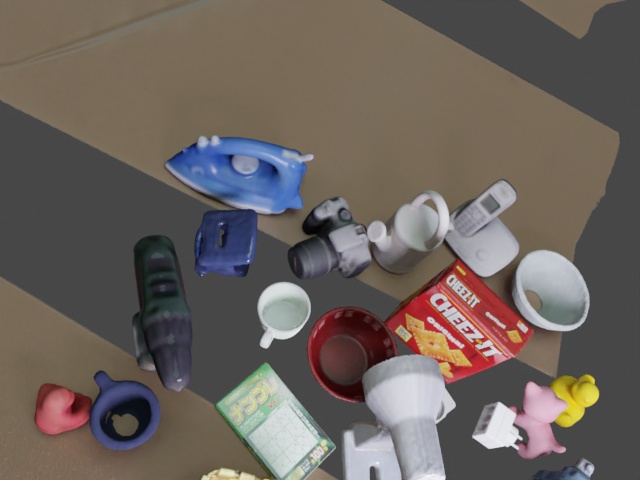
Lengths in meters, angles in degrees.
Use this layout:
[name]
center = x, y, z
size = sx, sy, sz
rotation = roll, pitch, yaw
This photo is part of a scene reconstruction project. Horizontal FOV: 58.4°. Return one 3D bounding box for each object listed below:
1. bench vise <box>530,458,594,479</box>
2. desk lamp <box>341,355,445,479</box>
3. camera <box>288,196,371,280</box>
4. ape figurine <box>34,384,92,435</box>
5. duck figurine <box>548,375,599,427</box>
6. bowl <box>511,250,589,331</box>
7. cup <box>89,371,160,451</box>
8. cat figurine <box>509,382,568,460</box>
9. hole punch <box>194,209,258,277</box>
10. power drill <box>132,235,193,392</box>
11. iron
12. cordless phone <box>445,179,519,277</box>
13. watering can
[bench vise]
center = 0.386, 0.428, 0.887
size = 0.121, 0.219, 0.207
rotation = 23, 61, -7
[desk lamp]
center = 0.115, 0.294, 0.859
size = 0.118, 0.213, 0.203
rotation = 5, 64, -17
[camera]
center = 0.009, 0.004, 1.023
size = 0.137, 0.100, 0.143
rotation = -20, 74, -26
[ape figurine]
center = -0.360, 0.228, 0.793
size = 0.076, 0.092, 0.078
rotation = -37, 82, -29
[duck figurine]
center = 0.473, 0.293, 1.058
size = 0.077, 0.086, 0.105
rotation = 38, 60, 1
[bowl]
center = 0.443, 0.108, 1.141
size = 0.168, 0.074, 0.167
rotation = 8, 64, -16
[cup]
center = -0.283, 0.243, 0.812
size = 0.092, 0.095, 0.117
rotation = -33, 80, -29
[cat figurine]
center = 0.388, 0.312, 1.001
size = 0.067, 0.117, 0.127
rotation = -6, 68, -21
[hole punch]
center = -0.160, 0.003, 0.970
size = 0.101, 0.091, 0.108
rotation = 9, 63, -15
[power drill]
center = -0.226, 0.120, 0.824
size = 0.076, 0.208, 0.229
rotation = -7, 68, -22
[iron]
center = -0.140, -0.138, 1.014
size = 0.259, 0.141, 0.118
rotation = 11, 63, -14
[cordless phone]
center = 0.332, -0.025, 1.101
size = 0.094, 0.185, 0.147
rotation = -39, 82, -29
[watering can]
center = 0.168, -0.015, 1.033
size = 0.173, 0.194, 0.101
rotation = -29, 78, -28
